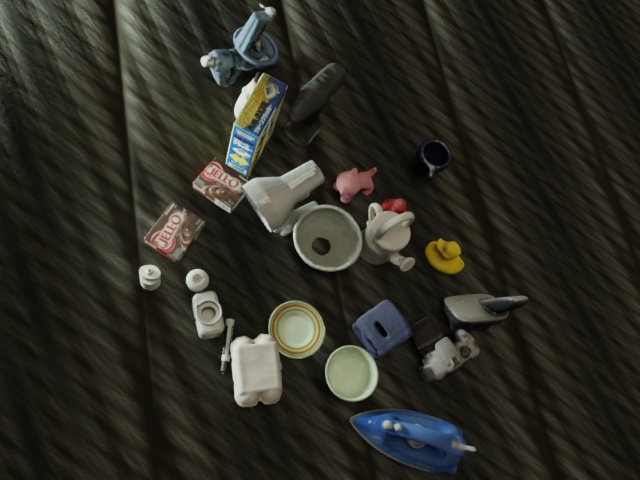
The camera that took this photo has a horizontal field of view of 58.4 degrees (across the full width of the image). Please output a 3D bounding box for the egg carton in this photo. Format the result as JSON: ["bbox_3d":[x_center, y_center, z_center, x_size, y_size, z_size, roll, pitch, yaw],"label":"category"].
[{"bbox_3d":[-0.135,0.279,1.227,0.107,0.069,0.150,-4,72,-17],"label":"egg carton"}]

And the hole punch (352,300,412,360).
[{"bbox_3d":[0.143,0.208,1.318,0.101,0.091,0.108,-33,82,-23],"label":"hole punch"}]

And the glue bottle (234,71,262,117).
[{"bbox_3d":[-0.162,-0.354,1.392,0.078,0.173,0.037,-27,79,-22],"label":"glue bottle"}]

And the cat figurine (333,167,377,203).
[{"bbox_3d":[0.086,-0.145,1.415,0.128,0.117,0.067,-26,79,-22],"label":"cat figurine"}]

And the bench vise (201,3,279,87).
[{"bbox_3d":[-0.180,-0.468,1.403,0.121,0.219,0.208,46,66,4],"label":"bench vise"}]

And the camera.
[{"bbox_3d":[0.282,0.241,1.338,0.143,0.100,0.137,-28,80,-22],"label":"camera"}]

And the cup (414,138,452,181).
[{"bbox_3d":[0.284,-0.194,1.500,0.092,0.095,0.118,17,67,-9],"label":"cup"}]

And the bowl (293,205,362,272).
[{"bbox_3d":[0.013,0.005,1.364,0.168,0.074,0.167,5,69,-14],"label":"bowl"}]

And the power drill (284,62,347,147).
[{"bbox_3d":[-0.022,-0.320,1.399,0.075,0.208,0.230,34,66,-1],"label":"power drill"}]

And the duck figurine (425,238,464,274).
[{"bbox_3d":[0.322,0.036,1.432,0.104,0.086,0.078,38,66,1],"label":"duck figurine"}]

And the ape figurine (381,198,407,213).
[{"bbox_3d":[0.186,-0.076,1.431,0.078,0.092,0.076,19,67,-8],"label":"ape figurine"}]

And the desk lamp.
[{"bbox_3d":[-0.079,-0.094,1.298,0.204,0.213,0.118,-31,81,-23],"label":"desk lamp"}]

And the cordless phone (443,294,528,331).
[{"bbox_3d":[0.390,0.155,1.353,0.148,0.185,0.094,-5,72,-17],"label":"cordless phone"}]

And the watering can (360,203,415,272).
[{"bbox_3d":[0.167,-0.010,1.347,0.173,0.194,0.101,45,66,4],"label":"watering can"}]

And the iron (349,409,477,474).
[{"bbox_3d":[0.200,0.420,1.228,0.258,0.141,0.119,19,67,-8],"label":"iron"}]
